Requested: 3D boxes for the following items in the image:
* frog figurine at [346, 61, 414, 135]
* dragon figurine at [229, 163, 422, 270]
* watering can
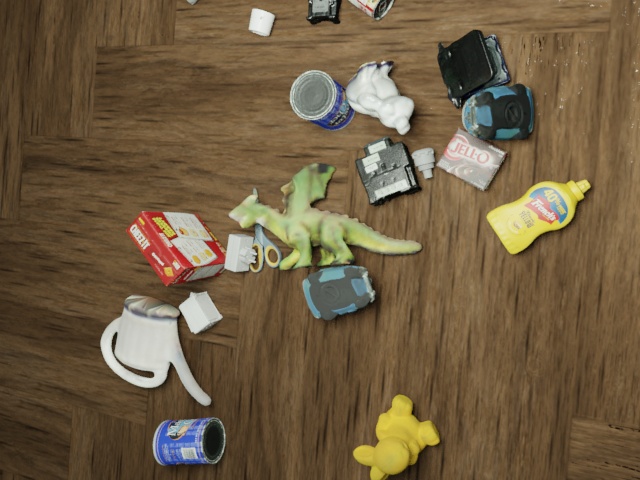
[{"bbox_3d":[0.130,-0.283,1.074,0.121,0.160,0.138,-26,-5,24],"label":"frog figurine"},{"bbox_3d":[0.003,-0.058,1.146,0.410,0.245,0.121,-8,-9,3],"label":"dragon figurine"},{"bbox_3d":[-0.399,0.265,1.282,0.348,0.224,0.104,14,4,20],"label":"watering can"}]
